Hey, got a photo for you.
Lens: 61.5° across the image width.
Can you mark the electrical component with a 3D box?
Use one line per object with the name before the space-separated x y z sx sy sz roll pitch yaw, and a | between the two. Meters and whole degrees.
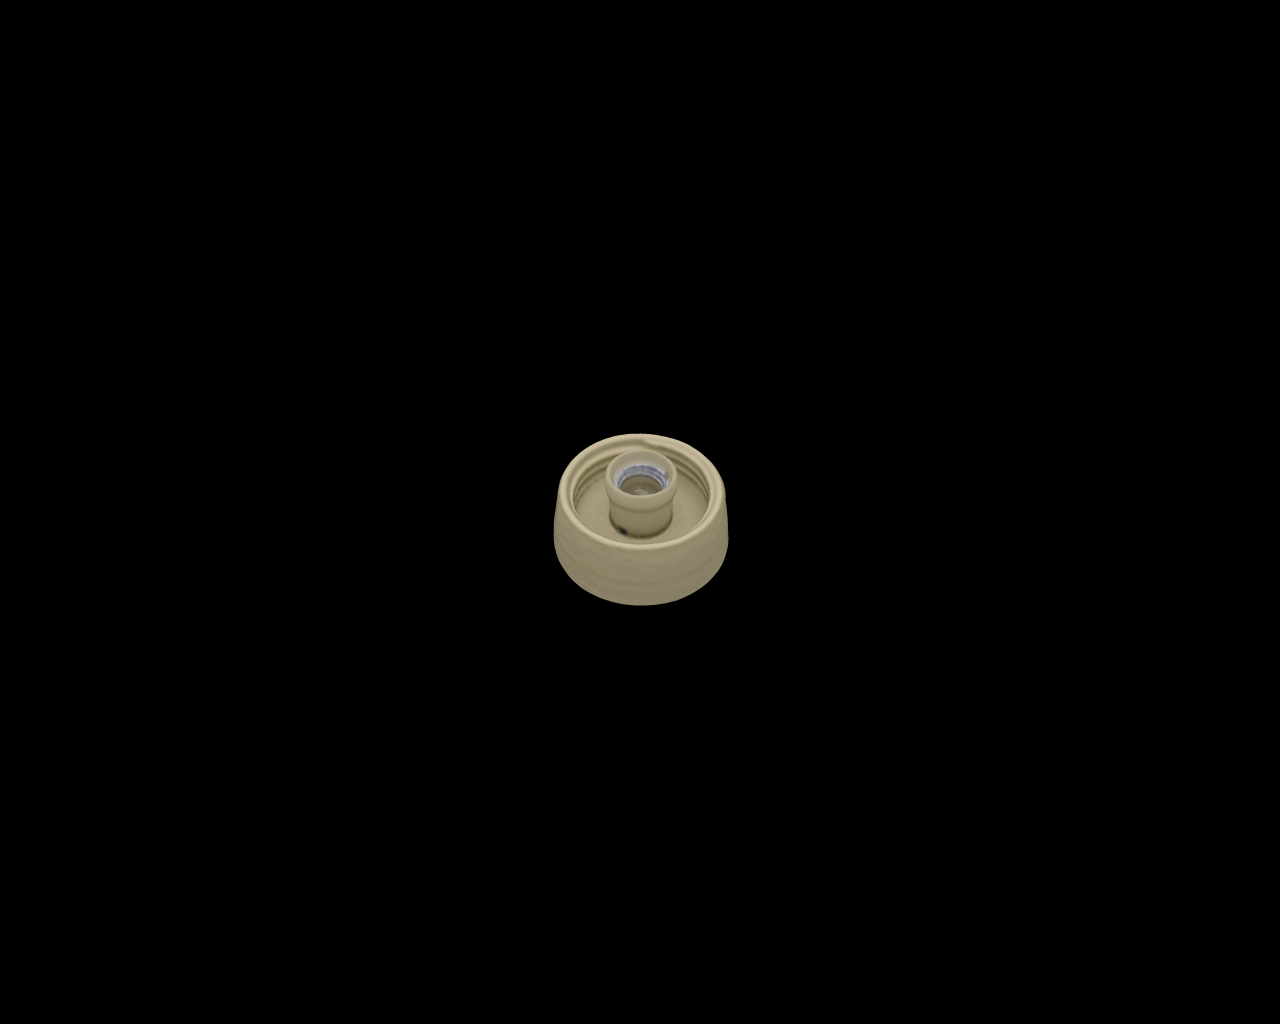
electrical component | 0.001 -0.003 0.650 0.108 0.108 0.060 0 -44 0
